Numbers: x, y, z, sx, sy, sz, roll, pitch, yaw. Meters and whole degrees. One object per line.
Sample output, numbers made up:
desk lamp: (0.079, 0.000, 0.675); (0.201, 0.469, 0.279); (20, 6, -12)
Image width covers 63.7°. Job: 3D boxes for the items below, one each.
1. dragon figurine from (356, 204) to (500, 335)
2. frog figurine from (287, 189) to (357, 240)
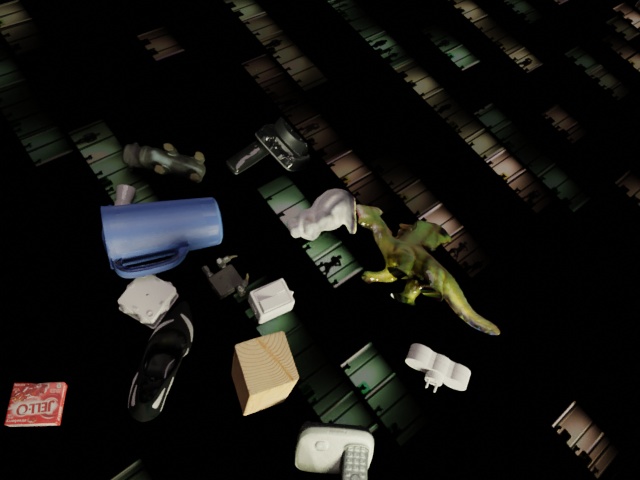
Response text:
dragon figurine: (0.251, 0.041, 1.211); (0.411, 0.119, 0.248); (29, 52, 3)
frog figurine: (0.004, -0.061, 1.208); (0.159, 0.120, 0.140); (0, 29, -2)
